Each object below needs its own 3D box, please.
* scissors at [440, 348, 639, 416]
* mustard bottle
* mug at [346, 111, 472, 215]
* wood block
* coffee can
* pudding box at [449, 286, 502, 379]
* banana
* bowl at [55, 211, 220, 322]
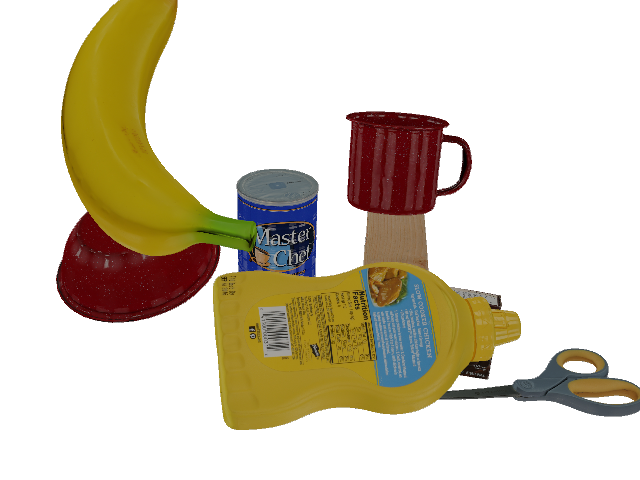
[{"bbox_3d":[0.182,0.121,0.938,0.201,0.016,0.096,7,27,-5],"label":"scissors"},{"bbox_3d":[0.031,0.061,0.668,0.191,0.096,0.058,-5,-28,-6],"label":"mustard bottle"},{"bbox_3d":[0.079,-0.070,0.970,0.117,0.081,0.093,3,14,-4],"label":"mug"},{"bbox_3d":[0.109,0.036,1.582,0.091,0.090,0.206,5,24,2],"label":"wood block"},{"bbox_3d":[-0.055,-0.008,1.360,0.103,0.140,0.103,1,27,-1],"label":"coffee can"},{"bbox_3d":[0.134,0.096,1.157,0.113,0.090,0.039,8,23,4],"label":"pudding box"},{"bbox_3d":[-0.084,-0.056,0.486,0.069,0.037,0.198,-5,46,-17],"label":"banana"},{"bbox_3d":[-0.179,0.003,1.014,0.162,0.055,0.162,-6,41,5],"label":"bowl"}]
